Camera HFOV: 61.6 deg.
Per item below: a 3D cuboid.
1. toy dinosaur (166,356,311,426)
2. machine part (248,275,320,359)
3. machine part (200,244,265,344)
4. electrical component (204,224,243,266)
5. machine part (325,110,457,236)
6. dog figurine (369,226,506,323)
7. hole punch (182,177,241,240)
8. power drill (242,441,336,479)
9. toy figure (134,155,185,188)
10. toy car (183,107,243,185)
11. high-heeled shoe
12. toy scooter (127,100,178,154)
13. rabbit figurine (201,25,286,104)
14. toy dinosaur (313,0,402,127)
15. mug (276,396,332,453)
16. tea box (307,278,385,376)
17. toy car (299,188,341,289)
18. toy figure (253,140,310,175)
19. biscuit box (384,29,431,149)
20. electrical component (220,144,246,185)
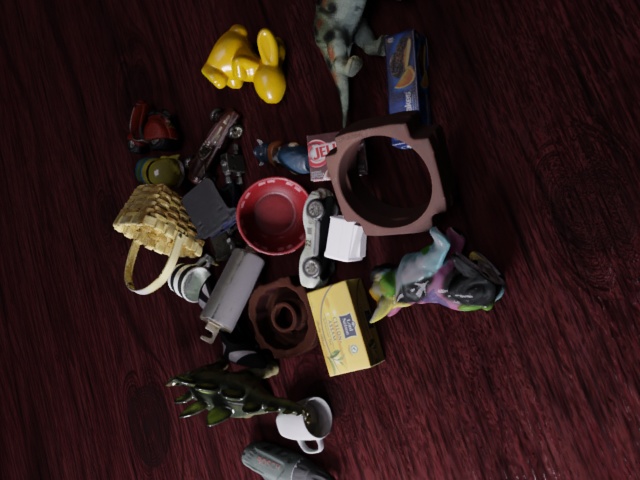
[{"bbox_3d":[-0.177,0.320,1.120,0.472,0.198,0.105,-5,91,35],"label":"toy dinosaur"},{"bbox_3d":[-0.067,0.160,1.130,0.180,0.056,0.179,1,92,32],"label":"machine part"},{"bbox_3d":[-0.185,0.106,1.149,0.079,0.079,0.243,9,65,32],"label":"machine part"},{"bbox_3d":[-0.220,0.015,1.231,0.102,0.045,0.078,-25,79,30],"label":"electrical component"},{"bbox_3d":[0.125,-0.114,0.939,0.202,0.087,0.200,-4,116,34],"label":"machine part"},{"bbox_3d":[0.185,0.087,0.938,0.192,0.108,0.219,50,119,19],"label":"dog figurine"},{"bbox_3d":[-0.232,-0.073,1.216,0.142,0.092,0.116,-31,82,27],"label":"hole punch"},{"bbox_3d":[-0.079,0.543,1.130,0.232,0.086,0.207,17,104,33],"label":"power drill"},{"bbox_3d":[-0.400,-0.162,1.312,0.180,0.089,0.082,13,121,43],"label":"toy figure"},{"bbox_3d":[-0.251,-0.216,1.245,0.089,0.053,0.202,47,115,27],"label":"toy car"},{"bbox_3d":[-0.188,0.176,1.185,0.249,0.086,0.145,20,107,40],"label":"high-heeled shoe"},{"bbox_3d":[-0.422,-0.286,1.342,0.184,0.075,0.135,4,92,38],"label":"toy scooter"},{"bbox_3d":[-0.137,-0.367,1.149,0.173,0.122,0.162,40,102,11],"label":"rabbit figurine"},{"bbox_3d":[0.052,-0.435,1.012,0.192,0.131,0.404,41,117,39],"label":"toy dinosaur"},{"bbox_3d":[-0.034,0.381,1.104,0.107,0.081,0.109,-25,85,43],"label":"mug"},{"bbox_3d":[0.050,0.168,1.046,0.098,0.068,0.169,-24,77,32],"label":"tea box"},{"bbox_3d":[-0.002,-0.003,1.072,0.056,0.073,0.201,6,94,32],"label":"toy car"},{"bbox_3d":[-0.075,-0.175,1.128,0.155,0.057,0.064,20,94,36],"label":"toy figure"},{"bbox_3d":[0.161,-0.268,0.971,0.063,0.059,0.202,-5,89,33],"label":"biscuit box"},{"bbox_3d":[-0.196,-0.171,1.201,0.021,0.063,0.094,-9,85,33],"label":"electrical component"}]
